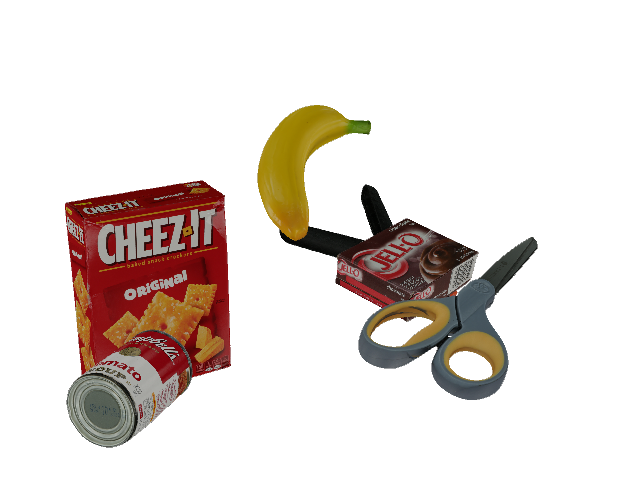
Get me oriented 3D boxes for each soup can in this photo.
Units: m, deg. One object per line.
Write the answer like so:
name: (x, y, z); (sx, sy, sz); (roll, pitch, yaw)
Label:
soup can: (-0.163, 0.126, 0.918); (0.069, 0.068, 0.102); (0, 16, 21)

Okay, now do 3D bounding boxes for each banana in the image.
banana: (-0.015, -0.067, 0.879); (0.070, 0.037, 0.197); (13, 37, 13)

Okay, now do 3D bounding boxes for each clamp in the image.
clamp: (0.065, 0.016, 1.238); (0.164, 0.036, 0.210); (-20, 50, -38)

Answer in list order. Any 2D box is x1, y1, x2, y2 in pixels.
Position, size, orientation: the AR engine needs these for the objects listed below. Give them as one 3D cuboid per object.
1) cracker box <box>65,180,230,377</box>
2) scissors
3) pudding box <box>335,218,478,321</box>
cracker box: (-0.185, 0.055, 1.177); (0.163, 0.214, 0.072); (-12, 23, -28)
scissors: (0.110, 0.047, 0.672); (0.201, 0.016, 0.096); (-19, 42, -39)
pudding box: (0.083, 0.026, 1.030); (0.090, 0.039, 0.113); (28, 35, 32)
